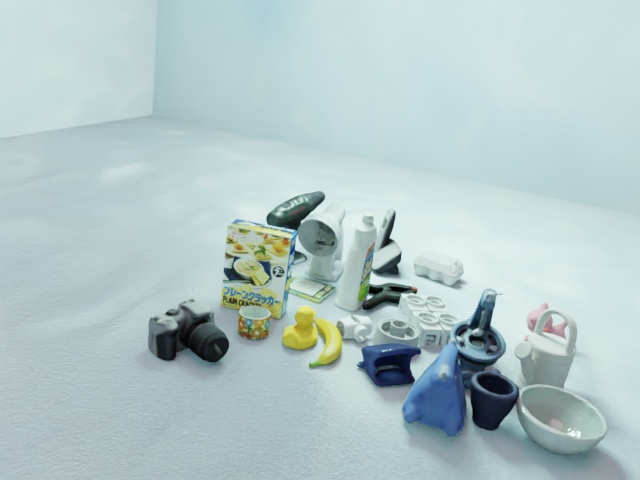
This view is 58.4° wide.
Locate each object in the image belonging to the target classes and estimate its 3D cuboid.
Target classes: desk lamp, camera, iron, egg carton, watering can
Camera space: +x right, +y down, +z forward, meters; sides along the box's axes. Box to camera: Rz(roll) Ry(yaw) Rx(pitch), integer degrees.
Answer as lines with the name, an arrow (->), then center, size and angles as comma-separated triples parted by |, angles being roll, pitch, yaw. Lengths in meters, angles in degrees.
desk lamp -> 0.015, 0.006, 1.640 | 0.117, 0.213, 0.204 | 14, 21, 15
camera -> -0.261, 0.191, 1.180 | 0.144, 0.101, 0.136 | -11, 28, -43
iron -> 0.243, 0.267, 1.130 | 0.118, 0.141, 0.259 | 14, 21, 15
egg carton -> 0.371, 0.085, 1.789 | 0.150, 0.069, 0.107 | 19, 22, 26
watering can -> 0.491, 0.241, 1.232 | 0.100, 0.194, 0.173 | 23, 24, 34

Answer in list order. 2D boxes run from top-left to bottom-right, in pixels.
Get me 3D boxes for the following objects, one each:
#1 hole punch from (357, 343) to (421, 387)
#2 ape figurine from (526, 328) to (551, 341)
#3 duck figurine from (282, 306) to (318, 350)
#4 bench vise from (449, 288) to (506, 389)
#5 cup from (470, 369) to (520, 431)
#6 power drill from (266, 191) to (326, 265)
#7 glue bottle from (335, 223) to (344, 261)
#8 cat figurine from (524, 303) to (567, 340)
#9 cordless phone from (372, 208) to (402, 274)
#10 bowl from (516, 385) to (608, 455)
hole punch -> 0.145, 0.247, 1.216 | 0.109, 0.091, 0.100 | 0, 22, -23
ape figurine -> 0.526, 0.251, 1.371 | 0.076, 0.092, 0.078 | 17, 21, 20
duck figurine -> -0.040, 0.192, 1.295 | 0.077, 0.086, 0.105 | 18, 22, 24
bench vise -> 0.342, 0.190, 1.270 | 0.121, 0.220, 0.207 | 7, 20, -5
cup -> 0.331, 0.312, 1.115 | 0.091, 0.095, 0.118 | 14, 20, 13
power drill -> -0.074, -0.037, 1.727 | 0.075, 0.208, 0.230 | 22, 24, 32
glue bottle -> 0.049, -0.014, 1.769 | 0.037, 0.173, 0.078 | 0, 22, -22
cat figurine -> 0.570, 0.217, 1.445 | 0.128, 0.118, 0.067 | 5, 20, -11
cordless phone -> 0.208, 0.002, 1.774 | 0.094, 0.185, 0.147 | 4, 21, -14
bowl -> 0.447, 0.352, 1.086 | 0.167, 0.075, 0.167 | 8, 20, -3
